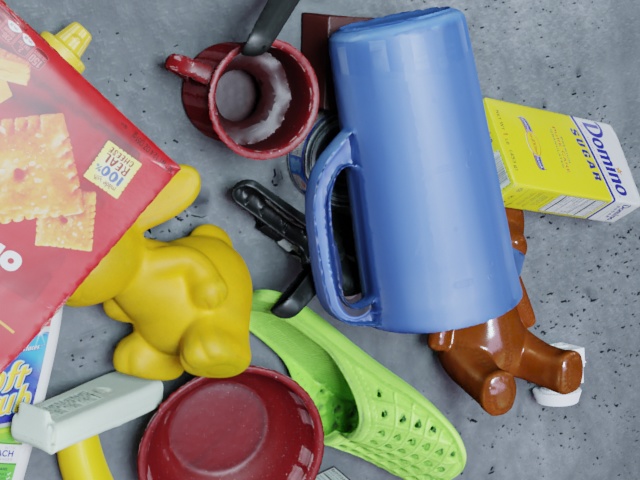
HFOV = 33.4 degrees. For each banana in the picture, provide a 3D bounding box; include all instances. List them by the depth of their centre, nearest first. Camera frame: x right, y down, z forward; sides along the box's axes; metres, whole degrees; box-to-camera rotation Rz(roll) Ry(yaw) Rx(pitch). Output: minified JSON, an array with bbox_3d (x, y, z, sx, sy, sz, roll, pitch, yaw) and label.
[{"bbox_3d":[-0.171,0.214,0.895,0.197,0.037,0.069,55,53,-28],"label":"banana"}]

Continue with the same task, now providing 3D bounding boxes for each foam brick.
[{"bbox_3d":[0.017,-0.150,0.895,0.052,0.051,0.078,-3,103,-26],"label":"foam brick"}]

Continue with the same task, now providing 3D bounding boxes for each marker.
[{"bbox_3d":[-0.011,0.013,0.937,0.121,0.020,0.020,39,83,-28],"label":"marker"}]

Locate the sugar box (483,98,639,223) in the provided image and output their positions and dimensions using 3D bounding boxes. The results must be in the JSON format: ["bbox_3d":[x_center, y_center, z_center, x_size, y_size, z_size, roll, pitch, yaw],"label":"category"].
[{"bbox_3d":[0.214,-0.071,0.980,0.175,0.048,0.093,3,62,-35],"label":"sugar box"}]

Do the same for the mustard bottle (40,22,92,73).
[{"bbox_3d":[-0.237,-0.085,0.778,0.096,0.058,0.191,44,80,-25],"label":"mustard bottle"}]

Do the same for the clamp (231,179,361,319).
[{"bbox_3d":[-0.006,0.001,0.902,0.171,0.039,0.120,-7,74,-57],"label":"clamp"}]

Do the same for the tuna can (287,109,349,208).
[{"bbox_3d":[0.017,-0.071,0.923,0.086,0.034,0.086,-6,104,-26],"label":"tuna can"}]

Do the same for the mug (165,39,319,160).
[{"bbox_3d":[-0.069,-0.118,0.842,0.117,0.082,0.093,18,93,-29],"label":"mug"}]

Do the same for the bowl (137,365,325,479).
[{"bbox_3d":[-0.080,0.172,0.911,0.162,0.055,0.162,-6,108,-18],"label":"bowl"}]

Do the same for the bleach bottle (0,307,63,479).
[{"bbox_3d":[-0.255,0.094,0.808,0.102,0.068,0.251,13,94,-35],"label":"bleach bottle"}]

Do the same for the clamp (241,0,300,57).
[{"bbox_3d":[-0.016,-0.223,0.837,0.209,0.036,0.164,-15,71,-31],"label":"clamp"}]

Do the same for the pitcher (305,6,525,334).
[{"bbox_3d":[0.070,-0.053,0.845,0.149,0.145,0.243,-42,124,-63],"label":"pitcher"}]

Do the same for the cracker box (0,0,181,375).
[{"bbox_3d":[-0.220,-0.023,0.677,0.164,0.072,0.213,45,78,-26],"label":"cracker box"}]

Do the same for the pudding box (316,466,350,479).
[{"bbox_3d":[-0.010,0.254,0.952,0.113,0.090,0.039,-18,108,-22],"label":"pudding box"}]
